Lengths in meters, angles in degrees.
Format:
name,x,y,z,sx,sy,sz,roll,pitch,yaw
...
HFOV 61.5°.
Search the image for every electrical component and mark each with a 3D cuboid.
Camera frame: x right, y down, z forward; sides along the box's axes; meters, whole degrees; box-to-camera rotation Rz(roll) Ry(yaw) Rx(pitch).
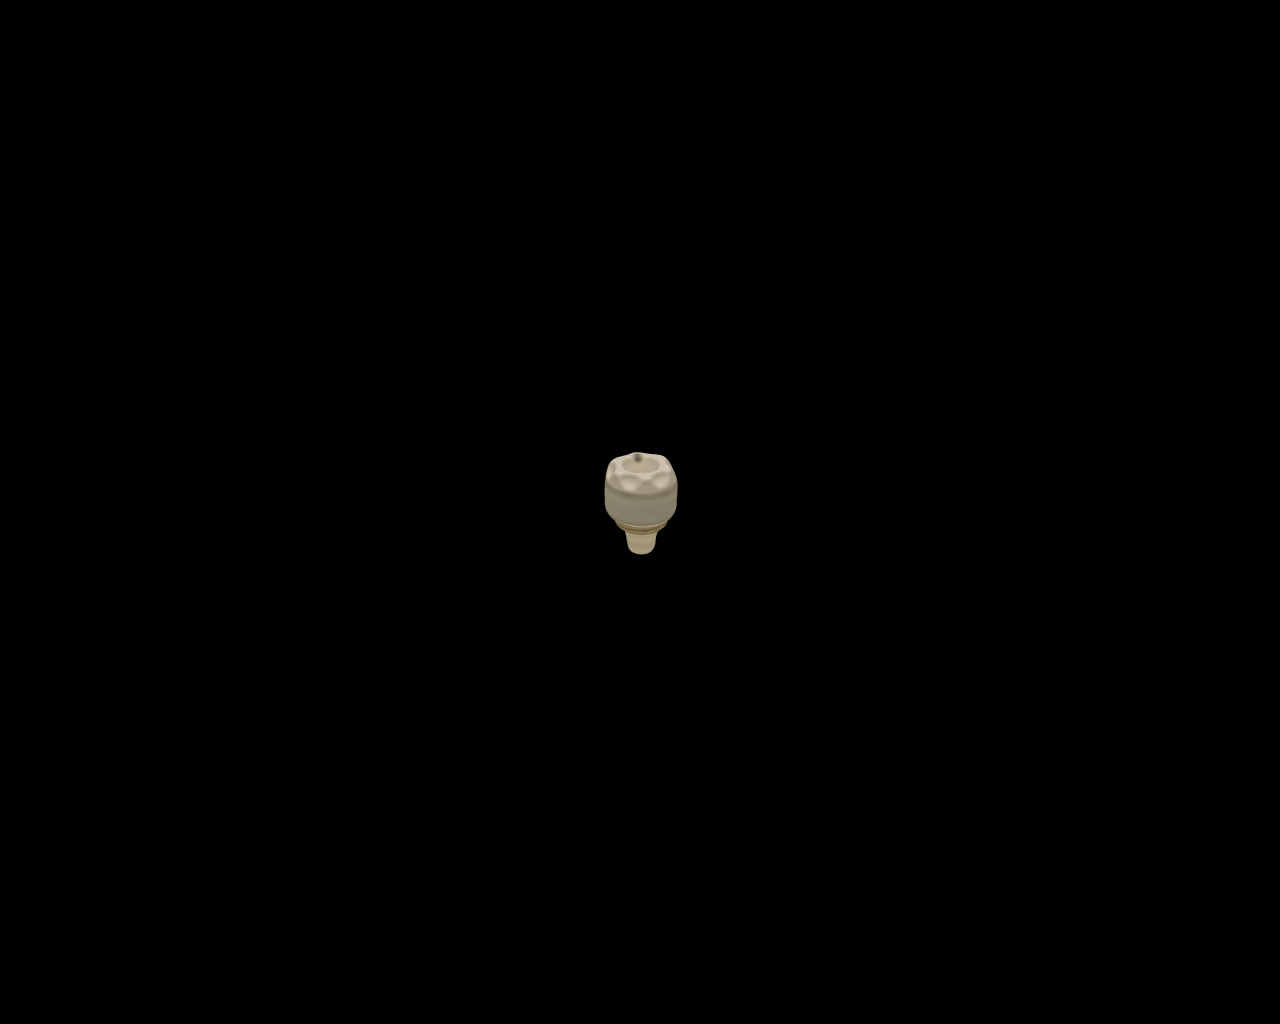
name,x,y,z,sx,sy,sz,roll,pitch,yaw
electrical component,0.001,-0.003,0.650,0.043,0.062,0.043,0,29,0
